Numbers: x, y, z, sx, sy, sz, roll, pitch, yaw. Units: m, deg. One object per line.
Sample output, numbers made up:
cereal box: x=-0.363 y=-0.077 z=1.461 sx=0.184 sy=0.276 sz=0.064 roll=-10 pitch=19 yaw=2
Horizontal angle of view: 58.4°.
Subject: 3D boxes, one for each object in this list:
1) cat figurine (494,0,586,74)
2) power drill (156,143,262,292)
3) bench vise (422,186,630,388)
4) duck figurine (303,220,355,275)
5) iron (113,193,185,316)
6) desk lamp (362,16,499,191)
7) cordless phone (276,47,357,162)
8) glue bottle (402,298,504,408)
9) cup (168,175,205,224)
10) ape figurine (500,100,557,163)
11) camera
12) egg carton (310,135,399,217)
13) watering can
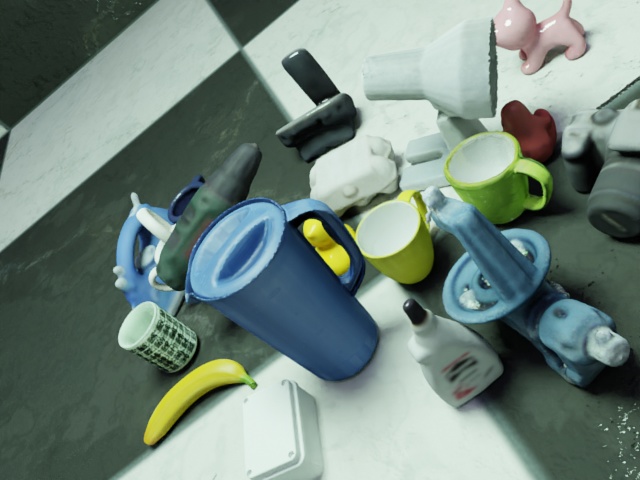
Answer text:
cat figurine: x=0.308 y=-0.310 z=0.834 sx=0.127 sy=0.118 sz=0.067 roll=-16 pitch=46 yaw=29
power drill: x=-0.119 y=0.000 z=0.846 sx=0.230 sy=0.209 sz=0.075 roll=-48 pitch=40 yaw=-5
bench vise: x=0.193 y=0.031 z=0.546 sx=0.206 sy=0.220 sz=0.121 roll=13 pitch=64 yaw=45
duck figurine: x=0.008 y=0.003 z=0.834 sx=0.077 sy=0.086 sz=0.104 roll=-15 pitch=47 yaw=30
iron: x=-0.311 y=0.038 z=1.026 sx=0.118 sy=0.142 sz=0.258 roll=-22 pitch=44 yaw=24
desk lamp: x=0.161 y=-0.175 z=0.762 sx=0.202 sy=0.214 sz=0.118 roll=-10 pitch=50 yaw=34
cordless phone: x=-0.031 y=-0.243 z=1.007 sx=0.147 sy=0.186 sz=0.094 roll=-29 pitch=41 yaw=17
glue bottle: x=0.123 y=0.107 z=0.575 sx=0.078 sy=0.174 sz=0.037 roll=-42 pitch=39 yaw=2
cup: x=-0.217 y=-0.056 z=1.068 sx=0.091 sy=0.095 sz=0.118 roll=-17 pitch=46 yaw=29
ape figurine: x=0.264 y=-0.146 z=0.746 sx=0.077 sy=0.092 sz=0.076 roll=-23 pitch=43 yaw=23
camera: x=0.328 y=-0.080 z=0.627 sx=0.142 sy=0.101 sz=0.137 roll=14 pitch=65 yaw=46
egg carton: x=0.051 y=-0.098 z=0.900 sx=0.150 sy=0.070 sz=0.107 roll=-25 pitch=43 yaw=21
watering can: x=-0.215 y=0.005 z=0.933 sx=0.100 sy=0.195 sz=0.173 roll=10 pitch=63 yaw=44
